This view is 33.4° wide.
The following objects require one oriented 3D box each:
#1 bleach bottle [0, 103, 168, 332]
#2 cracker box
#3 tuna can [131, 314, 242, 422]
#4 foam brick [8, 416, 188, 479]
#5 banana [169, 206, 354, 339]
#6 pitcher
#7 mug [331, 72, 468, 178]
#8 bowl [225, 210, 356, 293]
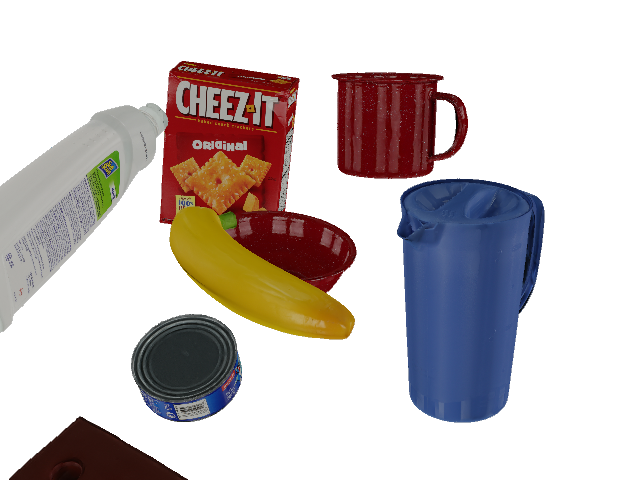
[{"bbox_3d":[-0.224,-0.037,0.949,0.068,0.103,0.250,27,52,20],"label":"bleach bottle"},{"bbox_3d":[-0.124,-0.118,1.423,0.164,0.214,0.072,9,23,6],"label":"cracker box"},{"bbox_3d":[-0.106,0.103,0.859,0.086,0.086,0.034,0,-42,9],"label":"tuna can"},{"bbox_3d":[-0.087,0.122,0.445,0.078,0.051,0.052,22,45,28],"label":"foam brick"},{"bbox_3d":[-0.051,0.014,0.674,0.069,0.037,0.198,-9,26,-24],"label":"banana"},{"bbox_3d":[0.158,0.062,1.129,0.149,0.243,0.145,3,24,9],"label":"pitcher"},{"bbox_3d":[0.066,-0.096,0.885,0.117,0.081,0.093,6,13,24],"label":"mug"},{"bbox_3d":[-0.046,0.026,1.101,0.162,0.055,0.162,4,27,-2],"label":"bowl"}]
